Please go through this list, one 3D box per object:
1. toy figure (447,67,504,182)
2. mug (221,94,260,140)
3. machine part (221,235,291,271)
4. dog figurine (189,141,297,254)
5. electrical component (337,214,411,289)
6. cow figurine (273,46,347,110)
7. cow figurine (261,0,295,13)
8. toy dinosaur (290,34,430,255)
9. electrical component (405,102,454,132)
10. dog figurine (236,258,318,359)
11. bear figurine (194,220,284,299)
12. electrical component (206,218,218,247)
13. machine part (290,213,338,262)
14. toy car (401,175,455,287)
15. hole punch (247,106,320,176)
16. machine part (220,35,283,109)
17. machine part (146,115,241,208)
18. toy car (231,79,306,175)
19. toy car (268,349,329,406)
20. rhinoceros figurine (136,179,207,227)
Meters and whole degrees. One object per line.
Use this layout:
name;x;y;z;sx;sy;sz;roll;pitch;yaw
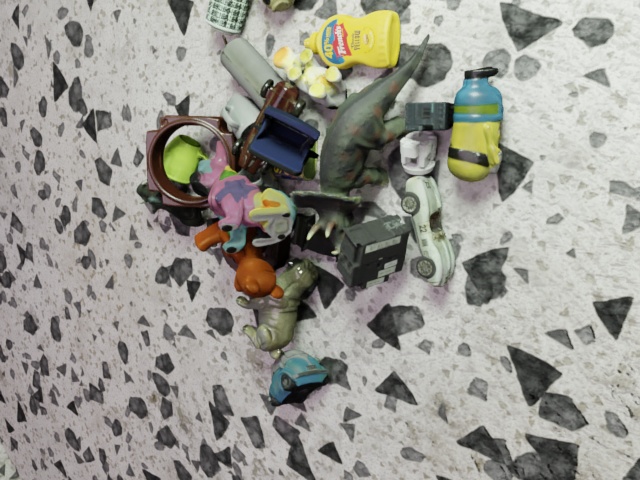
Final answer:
toy figure;0.252;-0.185;0.872;0.089;0.082;0.180;3;107;28
mug;-0.167;-0.260;1.147;0.080;0.109;0.107;-53;56;33
machine part;-0.144;-0.001;1.211;0.180;0.056;0.179;7;103;33
dog figurine;-0.154;-0.097;1.058;0.108;0.192;0.219;84;170;-58
electrical component;0.093;0.026;0.963;0.134;0.115;0.058;97;151;-43
cow figurine;-0.016;-0.313;1.042;0.068;0.098;0.167;-49;60;4
cow figurine;-0.041;-0.516;1.015;0.195;0.085;0.127;-41;70;31
toy dinosaur;0.062;-0.169;0.944;0.131;0.192;0.404;29;118;25
electrical component;0.180;-0.206;0.900;0.075;0.119;0.047;8;105;36
dog figurine;-0.068;0.146;1.146;0.190;0.121;0.172;-32;81;34
bear figurine;-0.161;0.049;1.108;0.132;0.120;0.196;-34;63;27
electrical component;-0.241;-0.032;1.266;0.021;0.063;0.094;1;99;35
machine part;-0.002;-0.003;1.121;0.139;0.039;0.084;26;108;30
toy car;0.196;-0.015;0.955;0.056;0.073;0.201;-14;92;37
hole punch;-0.058;-0.192;0.973;0.142;0.116;0.092;23;122;-6
machine part;-0.131;-0.338;1.120;0.243;0.079;0.079;49;123;17
machine part;-0.280;-0.174;1.198;0.202;0.087;0.200;2;102;1
toy car;-0.106;-0.217;1.059;0.089;0.053;0.202;34;115;0
toy car;-0.058;0.297;1.192;0.161;0.109;0.103;-53;46;43
rhinoceros figurine;-0.363;-0.088;1.313;0.190;0.112;0.073;29;117;19
